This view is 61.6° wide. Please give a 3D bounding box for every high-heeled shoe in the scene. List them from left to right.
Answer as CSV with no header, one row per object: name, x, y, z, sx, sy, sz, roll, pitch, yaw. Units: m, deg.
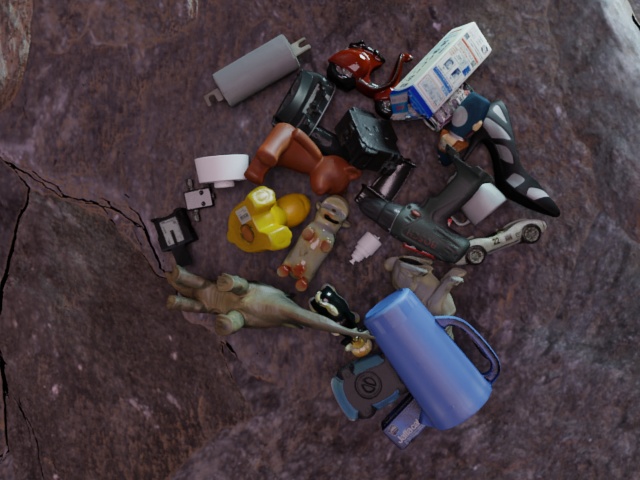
high-heeled shoe,0.401,-0.164,1.071,0.249,0.086,0.145,37,92,8

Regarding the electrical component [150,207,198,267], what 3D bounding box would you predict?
electrical component,-0.296,-0.003,1.123,0.075,0.048,0.119,-25,89,3

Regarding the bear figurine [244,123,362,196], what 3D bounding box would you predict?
bear figurine,-0.029,-0.135,1.052,0.196,0.120,0.132,37,59,-11

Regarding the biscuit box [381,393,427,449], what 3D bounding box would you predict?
biscuit box,0.212,0.328,1.086,0.059,0.063,0.202,43,91,4

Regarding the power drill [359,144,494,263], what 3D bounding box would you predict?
power drill,0.213,-0.080,1.034,0.232,0.086,0.207,39,98,17

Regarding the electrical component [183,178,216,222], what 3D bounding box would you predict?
electrical component,-0.253,-0.087,1.135,0.063,0.021,0.094,-10,89,2

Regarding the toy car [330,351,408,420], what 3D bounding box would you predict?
toy car,0.103,0.278,1.072,0.162,0.103,0.109,-29,85,-3

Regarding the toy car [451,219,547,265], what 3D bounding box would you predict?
toy car,0.354,0.002,1.077,0.202,0.073,0.056,-22,89,3

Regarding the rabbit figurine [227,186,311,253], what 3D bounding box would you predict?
rabbit figurine,-0.091,-0.036,1.071,0.173,0.162,0.122,-32,86,-41

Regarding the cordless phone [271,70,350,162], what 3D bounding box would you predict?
cordless phone,0.007,-0.251,1.106,0.184,0.089,0.146,30,90,-8

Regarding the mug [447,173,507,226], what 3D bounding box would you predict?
mug,0.302,-0.087,1.086,0.109,0.081,0.107,-43,77,35

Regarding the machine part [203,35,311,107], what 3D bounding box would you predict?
machine part,-0.132,-0.347,1.105,0.243,0.079,0.079,-29,88,3

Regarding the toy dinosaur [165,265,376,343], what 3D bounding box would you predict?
toy dinosaur,-0.127,0.122,1.019,0.472,0.198,0.105,15,91,35

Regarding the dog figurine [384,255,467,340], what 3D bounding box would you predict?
dog figurine,0.196,0.138,1.076,0.173,0.121,0.190,21,106,27

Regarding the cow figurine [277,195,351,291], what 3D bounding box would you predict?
cow figurine,-0.002,-0.003,1.083,0.085,0.127,0.194,31,105,0

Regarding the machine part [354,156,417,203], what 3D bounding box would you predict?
machine part,0.138,-0.115,1.108,0.084,0.039,0.139,41,93,7

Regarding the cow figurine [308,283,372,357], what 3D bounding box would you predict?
cow figurine,0.048,0.166,1.080,0.068,0.098,0.167,-41,87,-5

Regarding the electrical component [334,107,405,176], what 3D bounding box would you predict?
electrical component,0.095,-0.200,1.061,0.058,0.115,0.134,-45,52,39

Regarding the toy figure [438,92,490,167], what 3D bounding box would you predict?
toy figure,0.276,-0.215,1.066,0.058,0.064,0.154,22,118,-13

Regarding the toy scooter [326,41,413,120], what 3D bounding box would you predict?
toy scooter,0.112,-0.344,1.094,0.184,0.075,0.135,34,91,0
